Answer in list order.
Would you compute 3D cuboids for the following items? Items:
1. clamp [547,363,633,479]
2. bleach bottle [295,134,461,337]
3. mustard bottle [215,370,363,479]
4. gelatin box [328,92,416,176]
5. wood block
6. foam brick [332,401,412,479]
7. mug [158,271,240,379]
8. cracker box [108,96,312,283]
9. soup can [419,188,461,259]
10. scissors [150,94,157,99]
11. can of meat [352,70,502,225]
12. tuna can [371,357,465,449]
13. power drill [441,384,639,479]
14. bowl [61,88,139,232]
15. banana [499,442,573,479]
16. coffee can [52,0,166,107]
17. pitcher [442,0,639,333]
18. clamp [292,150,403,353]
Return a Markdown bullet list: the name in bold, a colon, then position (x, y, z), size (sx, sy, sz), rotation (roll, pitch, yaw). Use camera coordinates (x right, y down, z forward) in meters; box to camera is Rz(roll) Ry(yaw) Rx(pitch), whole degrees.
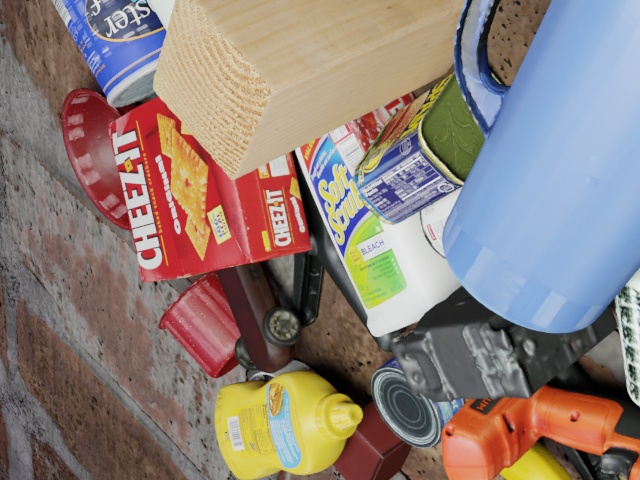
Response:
- **clamp**: position (0.190, 0.120, 0.801), size (0.171, 0.039, 0.120), rotation (43, 136, 11)
- **bleach bottle**: position (0.026, -0.051, 0.862), size (0.103, 0.068, 0.251), rotation (-32, 86, 55)
- **mustard bottle**: position (-0.026, 0.172, 1.004), size (0.192, 0.058, 0.096), rotation (-20, 78, 51)
- **gelatin box**: position (0.040, -0.094, 0.802), size (0.030, 0.073, 0.089), rotation (-30, 89, 54)
- **wood block**: position (0.005, -0.134, 0.700), size (0.090, 0.205, 0.091), rotation (49, 144, 16)
- **foam brick**: position (0.051, 0.198, 1.021), size (0.051, 0.052, 0.078), rotation (43, 141, 24)
- **mug**: position (-0.106, 0.092, 1.122), size (0.081, 0.093, 0.117), rotation (46, 174, 11)
- **cracker box**: position (-0.106, -0.053, 0.955), size (0.214, 0.071, 0.164), rotation (-11, 90, 55)
- **soup can**: position (0.126, -0.025, 0.748), size (0.102, 0.068, 0.068), rotation (-23, 96, 56)
- **scissors**: position (-0.177, -0.154, 1.083), size (0.202, 0.016, 0.096), rotation (34, 138, 32)
- **can of meat**: position (0.078, -0.066, 0.740), size (0.057, 0.102, 0.084), rotation (44, 141, -12)
- **tuna can**: position (0.086, 0.142, 0.951), size (0.086, 0.033, 0.086), rotation (32, 137, 35)
- **power drill**: position (0.176, 0.141, 0.684), size (0.188, 0.184, 0.057), rotation (5, 116, 39)
- **bowl**: position (-0.205, -0.092, 1.129), size (0.162, 0.055, 0.162), rotation (32, 137, 35)
- **banana**: position (0.150, 0.178, 0.851), size (0.198, 0.037, 0.069), rotation (-149, 42, -64)
- **coffee can**: position (-0.180, -0.207, 0.972), size (0.103, 0.102, 0.140), rotation (-29, 91, 56)
- **pitcher**: position (0.152, -0.072, 0.580), size (0.243, 0.144, 0.149), rotation (-65, 34, 37)
- **clamp**: position (-0.006, 0.001, 0.962), size (0.165, 0.036, 0.210), rotation (-6, 107, 60)
